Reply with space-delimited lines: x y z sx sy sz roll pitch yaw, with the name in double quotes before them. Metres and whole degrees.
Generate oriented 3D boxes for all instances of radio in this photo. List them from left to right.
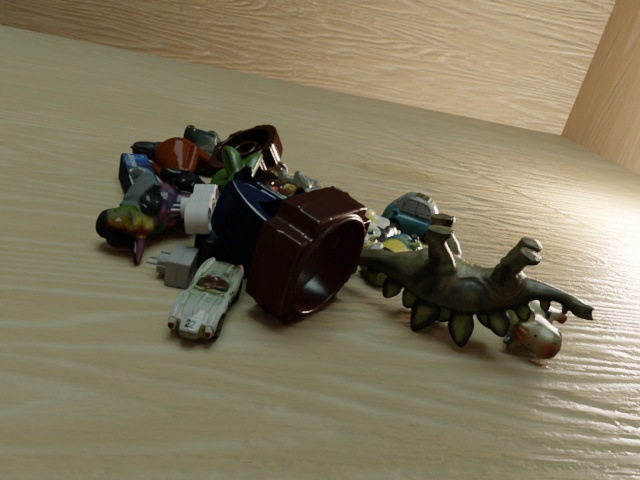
"radio" -0.118 0.010 1.011 0.229 0.073 0.131 4 25 -24

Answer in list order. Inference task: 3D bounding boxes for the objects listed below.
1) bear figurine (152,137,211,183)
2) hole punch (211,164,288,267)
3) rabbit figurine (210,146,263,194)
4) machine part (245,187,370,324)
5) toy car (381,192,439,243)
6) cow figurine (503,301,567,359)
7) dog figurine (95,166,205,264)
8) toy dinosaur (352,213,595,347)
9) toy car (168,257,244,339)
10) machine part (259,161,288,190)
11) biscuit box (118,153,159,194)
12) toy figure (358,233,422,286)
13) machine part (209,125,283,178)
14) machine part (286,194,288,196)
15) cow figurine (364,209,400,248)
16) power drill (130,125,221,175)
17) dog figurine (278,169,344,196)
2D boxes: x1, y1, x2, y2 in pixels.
"bear figurine" -0.301 -0.133 1.200 0.196 0.120 0.131 65 7 30
"hole punch" -0.121 -0.033 0.879 0.116 0.142 0.092 32 40 -2
"rabbit figurine" -0.159 -0.104 1.093 0.121 0.159 0.170 9 4 -19
"machine part" -0.014 0.025 0.872 0.087 0.201 0.201 32 30 27
"toy car" 0.232 -0.063 1.313 0.162 0.102 0.109 20 26 19
"cow figurine" 0.373 0.138 0.974 0.127 0.085 0.195 13 26 -16
"dog figurine" -0.302 -0.045 0.992 0.192 0.108 0.219 3 30 -11
"toy dinosaur" 0.204 0.063 0.905 0.472 0.198 0.105 18 22 30
"toy car" -0.171 0.088 0.832 0.074 0.056 0.202 14 24 1
"machine part" -0.156 -0.173 1.317 0.079 0.079 0.244 -9 23 -40
"biscuit box" -0.397 -0.129 1.175 0.059 0.062 0.203 0 28 -28
"toy figure" 0.152 0.035 1.086 0.089 0.082 0.180 27 25 31
"machine part" -0.169 -0.198 1.244 0.179 0.056 0.179 -15 38 12
"machine part" -0.119 -0.093 1.272 0.139 0.039 0.084 2 32 -27
"cow figurine" 0.113 -0.003 1.168 0.098 0.068 0.167 27 28 14
"power drill" -0.356 -0.244 1.426 0.232 0.085 0.207 14 20 -2
"dog figurine" 0.010 -0.087 1.214 0.190 0.121 0.173 6 25 -34
